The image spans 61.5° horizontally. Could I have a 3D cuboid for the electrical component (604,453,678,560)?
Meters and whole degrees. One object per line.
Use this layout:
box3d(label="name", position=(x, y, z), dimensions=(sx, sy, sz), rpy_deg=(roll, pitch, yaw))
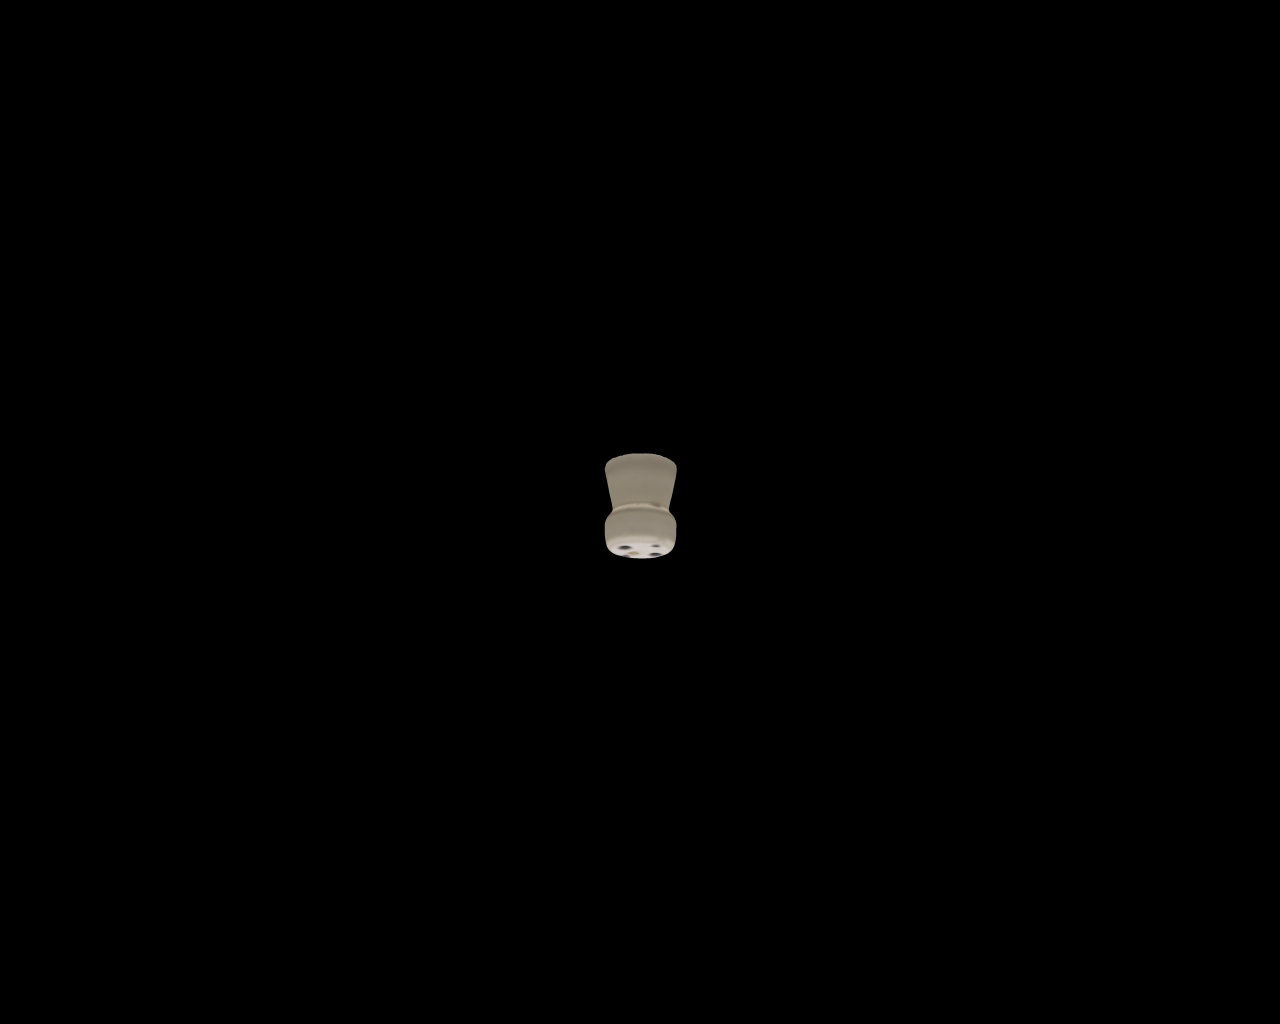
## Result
box3d(label="electrical component", position=(0.001, -0.003, 0.650), dimensions=(0.045, 0.055, 0.044), rpy_deg=(0, -18, 0))
